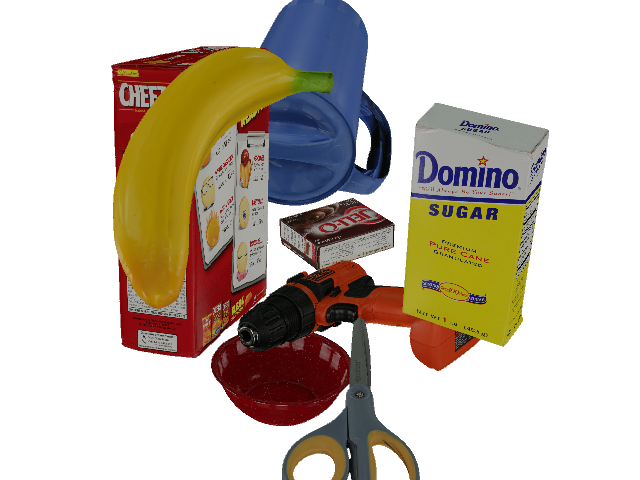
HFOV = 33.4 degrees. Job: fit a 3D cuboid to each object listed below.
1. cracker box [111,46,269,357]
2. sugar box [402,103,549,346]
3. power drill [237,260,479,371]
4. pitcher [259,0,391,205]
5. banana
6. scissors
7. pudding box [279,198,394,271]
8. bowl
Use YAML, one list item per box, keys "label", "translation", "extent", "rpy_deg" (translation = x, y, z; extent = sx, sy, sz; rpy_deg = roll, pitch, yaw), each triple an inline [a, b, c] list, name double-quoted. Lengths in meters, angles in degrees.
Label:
- label: "cracker box"
  translation: [-0.097, -0.037, 0.830]
  extent: [0.072, 0.214, 0.164]
  rpy_deg: [5, 15, 16]
- label: "sugar box"
  translation: [0.115, -0.010, 0.820]
  extent: [0.093, 0.176, 0.048]
  rpy_deg: [17, 39, 24]
- label: "power drill"
  translation: [0.041, 0.069, 0.979]
  extent: [0.188, 0.057, 0.184]
  rpy_deg: [10, 22, 32]
- label: "pitcher"
  translation: [-0.007, -0.149, 1.090]
  extent: [0.145, 0.149, 0.242]
  rpy_deg: [-8, 35, 16]
- label: "banana"
  translation: [-0.059, -0.047, 0.529]
  extent: [0.070, 0.037, 0.197]
  rpy_deg: [17, 46, 15]
- label: "scissors"
  translation: [0.010, 0.117, 0.731]
  extent: [0.096, 0.016, 0.202]
  rpy_deg: [-6, 32, -12]
- label: "pudding box"
  translation: [0.020, -0.009, 1.293]
  extent: [0.113, 0.039, 0.090]
  rpy_deg: [-19, 31, -27]
- label: "bowl"
  translation: [-0.044, 0.163, 1.217]
  extent: [0.162, 0.055, 0.162]
  rpy_deg: [2, 26, -1]
